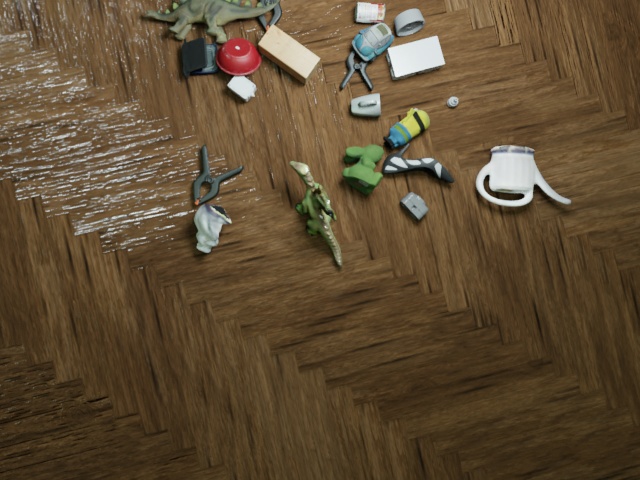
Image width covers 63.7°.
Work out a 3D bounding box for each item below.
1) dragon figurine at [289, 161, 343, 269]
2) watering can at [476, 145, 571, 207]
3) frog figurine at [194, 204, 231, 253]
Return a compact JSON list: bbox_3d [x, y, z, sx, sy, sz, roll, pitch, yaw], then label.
[{"bbox_3d":[0.005,-0.089,1.763,0.122,0.242,0.411,-28,89,-7],"label":"dragon figurine"},{"bbox_3d":[0.738,-0.230,1.867,0.348,0.104,0.225,3,88,-2],"label":"watering can"},{"bbox_3d":[-0.397,-0.042,1.801,0.139,0.121,0.159,43,98,30],"label":"frog figurine"}]
